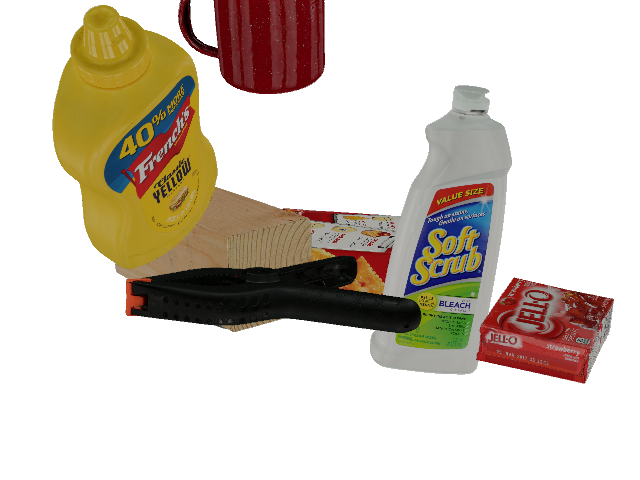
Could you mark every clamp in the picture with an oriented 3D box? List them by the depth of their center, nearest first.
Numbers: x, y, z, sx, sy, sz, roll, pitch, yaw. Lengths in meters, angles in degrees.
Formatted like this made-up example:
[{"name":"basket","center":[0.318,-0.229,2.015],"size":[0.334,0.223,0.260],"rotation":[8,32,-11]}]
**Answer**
[{"name":"clamp","center":[-0.037,0.042,0.799],"size":[0.209,0.036,0.165],"rotation":[-2,11,-22]}]

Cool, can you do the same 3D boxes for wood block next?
[{"name":"wood block","center":[-0.106,0.008,1.005],"size":[0.090,0.090,0.206],"rotation":[-13,21,-37]}]

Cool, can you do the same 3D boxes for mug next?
[{"name":"mug","center":[-0.050,-0.163,0.805],"size":[0.117,0.081,0.093],"rotation":[2,34,5]}]

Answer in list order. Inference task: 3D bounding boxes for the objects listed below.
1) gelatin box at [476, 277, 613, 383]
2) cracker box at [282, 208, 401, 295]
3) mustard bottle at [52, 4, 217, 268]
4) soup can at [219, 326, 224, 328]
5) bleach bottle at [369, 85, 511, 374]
[{"name":"gelatin box","center":[0.154,0.059,0.725],"size":[0.073,0.030,0.089],"rotation":[12,24,22]},{"name":"cracker box","center":[0.042,0.022,1.127],"size":[0.214,0.072,0.164],"rotation":[5,15,11]},{"name":"mustard bottle","center":[-0.109,-0.065,0.620],"size":[0.058,0.096,0.191],"rotation":[34,-24,19]},{"name":"soup can","center":[-0.102,0.045,1.266],"size":[0.068,0.102,0.068],"rotation":[0,24,0]},{"name":"bleach bottle","center":[0.107,-0.010,0.934],"size":[0.102,0.251,0.068],"rotation":[6,19,0]}]
